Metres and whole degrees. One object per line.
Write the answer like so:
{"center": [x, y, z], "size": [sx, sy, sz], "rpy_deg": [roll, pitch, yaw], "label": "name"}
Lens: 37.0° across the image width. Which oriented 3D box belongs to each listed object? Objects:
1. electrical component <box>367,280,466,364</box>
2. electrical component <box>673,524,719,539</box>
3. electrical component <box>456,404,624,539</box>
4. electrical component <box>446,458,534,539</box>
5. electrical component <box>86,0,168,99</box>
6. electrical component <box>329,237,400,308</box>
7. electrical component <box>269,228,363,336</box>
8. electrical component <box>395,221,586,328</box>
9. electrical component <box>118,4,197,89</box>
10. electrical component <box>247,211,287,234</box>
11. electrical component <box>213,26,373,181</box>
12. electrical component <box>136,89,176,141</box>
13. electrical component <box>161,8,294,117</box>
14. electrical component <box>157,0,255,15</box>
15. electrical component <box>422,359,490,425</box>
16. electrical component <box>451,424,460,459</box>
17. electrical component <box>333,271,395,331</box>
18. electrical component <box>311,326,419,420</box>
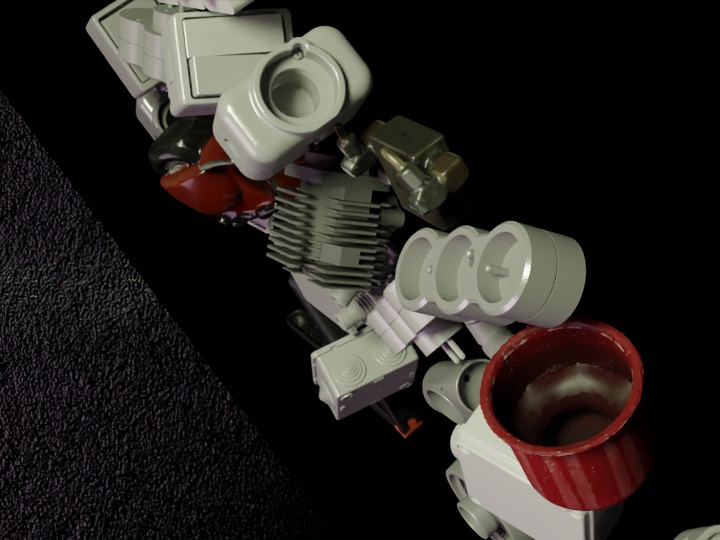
{"center": [0.053, 0.040, 0.808], "size": [0.073, 0.052, 0.138], "rpy_deg": [51, 165, 7], "label": "electrical component"}
{"center": [0.227, 0.208, 0.665], "size": [0.095, 0.054, 0.059], "rpy_deg": [50, 165, 10], "label": "electrical component"}
{"center": [0.131, 0.149, 0.777], "size": [0.109, 0.056, 0.108], "rpy_deg": [27, 155, 28], "label": "electrical component"}
{"center": [0.123, 0.209, 0.974], "size": [0.108, 0.060, 0.108], "rpy_deg": [48, 165, 17], "label": "electrical component"}
{"center": [-0.196, -0.203, 0.983], "size": [0.096, 0.062, 0.061], "rpy_deg": [56, 165, -13], "label": "electrical component"}
{"center": [0.000, 0.000, 0.848], "size": [0.048, 0.062, 0.048], "rpy_deg": [34, 170, 7], "label": "electrical component"}
{"center": [-0.026, -0.002, 0.959], "size": [0.100, 0.048, 0.099], "rpy_deg": [34, 157, 50], "label": "electrical component"}
{"center": [0.086, 0.007, 0.627], "size": [0.074, 0.052, 0.138], "rpy_deg": [13, 173, -27], "label": "electrical component"}
{"center": [-0.153, -0.197, 0.889], "size": [0.138, 0.052, 0.073], "rpy_deg": [35, 127, 42], "label": "electrical component"}
{"center": [-0.113, -0.085, 0.980], "size": [0.121, 0.063, 0.078], "rpy_deg": [27, 111, 59], "label": "electrical component"}
{"center": [-0.042, -0.105, 0.671], "size": [0.053, 0.095, 0.059], "rpy_deg": [52, 166, 0], "label": "electrical component"}
{"center": [-0.181, -0.147, 1.085], "size": [0.095, 0.054, 0.059], "rpy_deg": [53, 166, -2], "label": "electrical component"}
{"center": [-0.080, -0.141, 0.725], "size": [0.061, 0.096, 0.061], "rpy_deg": [180, 83, -72], "label": "electrical component"}
{"center": [-0.111, -0.218, 0.685], "size": [0.150, 0.062, 0.089], "rpy_deg": [29, 153, 57], "label": "electrical component"}
{"center": [0.095, 0.106, 0.854], "size": [0.079, 0.044, 0.077], "rpy_deg": [46, 164, -7], "label": "electrical component"}
{"center": [0.110, 0.153, 0.915], "size": [0.055, 0.045, 0.045], "rpy_deg": [28, 152, 58], "label": "electrical component"}
{"center": [0.007, 0.026, 0.897], "size": [0.048, 0.062, 0.048], "rpy_deg": [48, 165, 17], "label": "electrical component"}
{"center": [0.006, 0.091, 0.989], "size": [0.048, 0.100, 0.099], "rpy_deg": [61, 169, 19], "label": "electrical component"}
